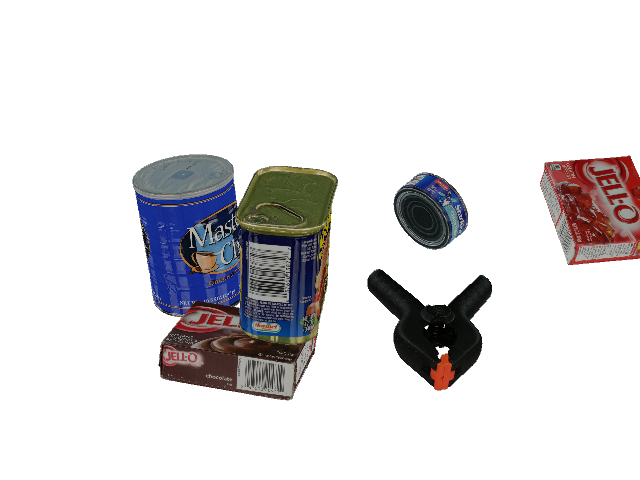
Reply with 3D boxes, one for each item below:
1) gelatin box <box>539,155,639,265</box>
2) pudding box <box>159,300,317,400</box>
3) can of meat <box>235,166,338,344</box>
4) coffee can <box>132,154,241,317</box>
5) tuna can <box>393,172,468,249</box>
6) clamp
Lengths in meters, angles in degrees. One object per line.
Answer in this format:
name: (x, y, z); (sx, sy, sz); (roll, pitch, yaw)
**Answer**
gelatin box: (0.221, -0.026, 0.843); (0.073, 0.089, 0.030); (-5, -38, -6)
pudding box: (-0.066, 0.089, 0.882); (0.113, 0.039, 0.090); (10, 21, 8)
can of meat: (-0.022, 0.009, 0.703); (0.057, 0.084, 0.102); (5, 25, 5)
coffee can: (-0.133, -0.006, 1.106); (0.103, 0.140, 0.103); (-4, 26, 2)
tuna can: (0.126, -0.033, 1.227); (0.033, 0.086, 0.086); (-37, 21, -31)
clamp: (0.115, 0.075, 0.982); (0.120, 0.039, 0.171); (-6, 32, -5)
